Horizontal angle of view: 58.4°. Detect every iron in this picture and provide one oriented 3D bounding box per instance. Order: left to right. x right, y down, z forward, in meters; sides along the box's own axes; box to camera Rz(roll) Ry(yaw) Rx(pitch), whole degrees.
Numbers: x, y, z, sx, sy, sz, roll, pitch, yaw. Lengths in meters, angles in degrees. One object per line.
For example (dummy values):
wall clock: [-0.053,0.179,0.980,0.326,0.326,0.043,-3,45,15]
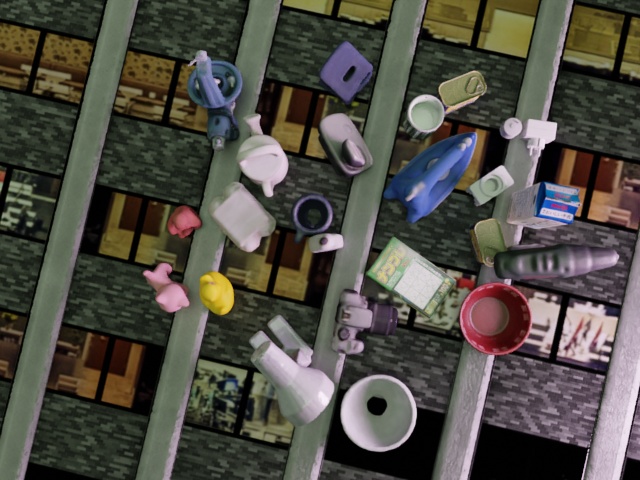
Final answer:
iron: [0.264,-0.160,1.258,0.258,0.141,0.118,-45,87,0]

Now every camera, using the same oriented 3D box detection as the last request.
camera: [0.100,0.188,1.272,0.136,0.101,0.143,9,88,2]

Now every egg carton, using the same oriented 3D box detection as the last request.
egg carton: [-0.178,-0.052,1.302,0.107,0.069,0.150,-44,88,0]

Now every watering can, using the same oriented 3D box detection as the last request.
watering can: [-0.132,-0.184,1.243,0.101,0.194,0.173,-34,87,1]

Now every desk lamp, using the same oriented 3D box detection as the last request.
desk lamp: [-0.070,0.275,1.218,0.118,0.213,0.203,-42,87,0]

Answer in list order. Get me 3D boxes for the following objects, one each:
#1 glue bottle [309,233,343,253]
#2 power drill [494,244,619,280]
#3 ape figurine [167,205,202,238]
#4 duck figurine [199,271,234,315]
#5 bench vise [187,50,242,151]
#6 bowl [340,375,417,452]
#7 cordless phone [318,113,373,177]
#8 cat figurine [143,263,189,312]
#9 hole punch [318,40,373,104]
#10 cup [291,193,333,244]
glue bottle: [0.011,0.004,1.244,0.078,0.173,0.037,-9,88,2]
power drill: [0.474,0.044,1.213,0.229,0.208,0.076,-6,88,2]
ape figurine: [-0.309,-0.042,1.294,0.077,0.092,0.076,4,88,2]
duck figurine: [-0.240,0.121,1.290,0.077,0.086,0.104,-25,88,1]
bench vise: [-0.218,-0.309,1.236,0.121,0.219,0.207,-22,88,1]
bowl: [0.128,0.379,1.279,0.167,0.074,0.167,0,88,2]
cordless phone: [0.054,-0.215,1.244,0.094,0.185,0.147,-32,87,1]
cat figurine: [-0.345,0.112,1.278,0.067,0.118,0.128,-44,87,0]
hole punch: [0.060,-0.379,1.295,0.101,0.091,0.109,37,90,2]
cup: [-0.023,-0.043,1.285,0.091,0.095,0.118,28,89,2]
